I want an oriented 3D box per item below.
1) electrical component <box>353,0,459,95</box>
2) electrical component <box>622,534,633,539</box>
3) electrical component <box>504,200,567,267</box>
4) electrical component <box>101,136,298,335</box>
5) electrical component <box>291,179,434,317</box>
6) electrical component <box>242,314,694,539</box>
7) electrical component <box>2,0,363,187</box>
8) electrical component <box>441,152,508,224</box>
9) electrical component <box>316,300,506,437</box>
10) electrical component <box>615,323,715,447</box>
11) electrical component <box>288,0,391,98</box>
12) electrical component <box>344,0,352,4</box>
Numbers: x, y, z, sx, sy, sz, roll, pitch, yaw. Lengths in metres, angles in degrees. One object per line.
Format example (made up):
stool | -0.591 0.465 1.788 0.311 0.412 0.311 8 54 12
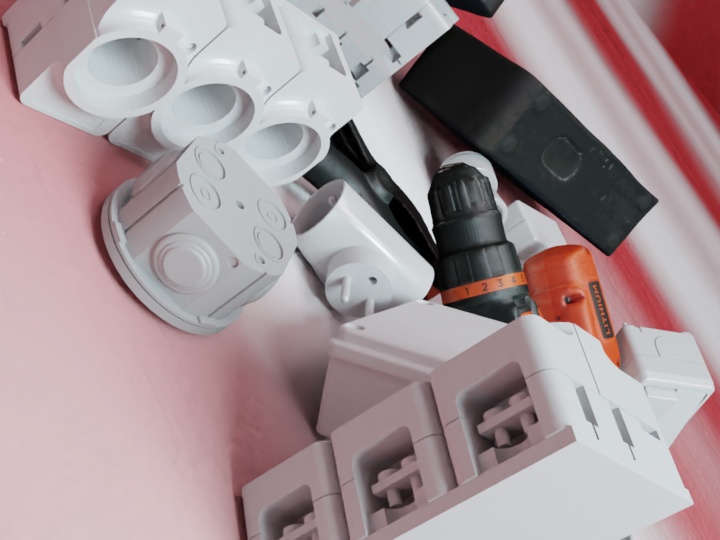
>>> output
electrical component | 0.019 -0.179 0.804 0.055 0.089 0.050 51 25 -8
electrical component | 0.114 0.149 0.591 0.108 0.060 0.108 41 28 -28
electrical component | 0.134 -0.004 0.837 0.066 0.047 0.076 21 41 -50
electrical component | -0.071 -0.016 0.483 0.080 0.051 0.080 41 28 -27
electrical component | 0.000 0.000 0.598 0.077 0.044 0.079 43 27 -23
electrical component | 0.037 0.086 0.427 0.089 0.150 0.061 31 35 -42
electrical component | -0.080 -0.097 0.522 0.150 0.089 0.061 23 39 -49
electrical component | 0.085 -0.057 0.820 0.045 0.045 0.055 34 30 -37
electrical component | 0.051 0.060 0.534 0.109 0.056 0.109 16 12 23
electrical component | 0.207 0.095 0.796 0.062 0.096 0.061 9 43 -18
electrical component | -0.030 -0.153 0.723 0.089 0.056 0.050 41 28 -28
electrical component | -0.035 -0.206 0.770 0.047 0.066 0.076 46 26 -18
